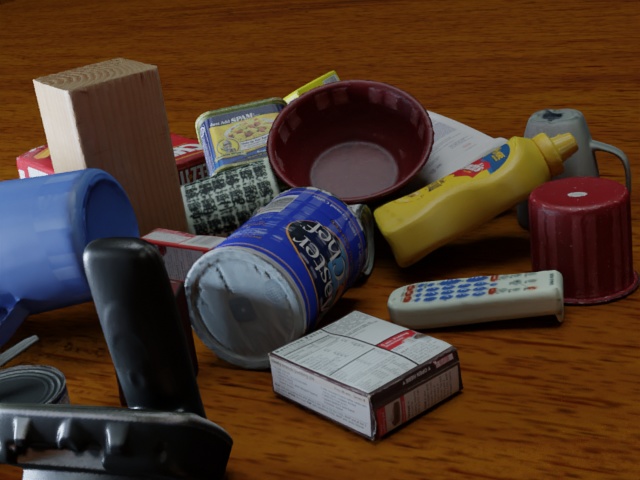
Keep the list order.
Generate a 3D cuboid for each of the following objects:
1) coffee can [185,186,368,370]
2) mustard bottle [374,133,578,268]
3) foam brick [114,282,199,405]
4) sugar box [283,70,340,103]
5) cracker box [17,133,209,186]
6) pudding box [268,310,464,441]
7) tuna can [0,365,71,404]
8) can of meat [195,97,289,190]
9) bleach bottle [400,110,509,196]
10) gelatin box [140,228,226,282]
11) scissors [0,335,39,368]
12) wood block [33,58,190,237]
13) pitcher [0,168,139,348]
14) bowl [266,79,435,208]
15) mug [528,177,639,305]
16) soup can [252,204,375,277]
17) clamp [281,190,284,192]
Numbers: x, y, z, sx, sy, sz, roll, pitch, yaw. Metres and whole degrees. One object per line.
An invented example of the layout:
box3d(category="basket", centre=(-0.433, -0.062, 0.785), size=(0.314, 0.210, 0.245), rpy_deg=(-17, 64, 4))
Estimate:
box3d(category="coffee can", centre=(-0.032, 0.028, 0.868), size=(0.103, 0.103, 0.140), rpy_deg=(2, 23, 24))
box3d(category="mustard bottle", centre=(0.144, -0.044, 0.965), size=(0.191, 0.058, 0.096), rpy_deg=(-28, 8, 5))
box3d(category="foam brick", centre=(-0.127, 0.078, 0.809), size=(0.053, 0.078, 0.051), rpy_deg=(-3, 21, 7))
box3d(category="sugar box", centre=(-0.055, -0.132, 1.261), size=(0.177, 0.048, 0.093), rpy_deg=(-26, 7, 37))
box3d(category="cracker box", centre=(-0.232, -0.076, 1.249), size=(0.163, 0.072, 0.214), rpy_deg=(-24, 27, -34))
box3d(category="pudding box", centre=(0.031, 0.094, 0.766), size=(0.089, 0.039, 0.114), rpy_deg=(-24, 24, -34))
box3d(category="tuna can", centre=(-0.225, 0.126, 0.781), size=(0.086, 0.034, 0.086), rpy_deg=(-7, 21, 3))
box3d(category="can of meat", centre=(-0.072, -0.094, 1.111), size=(0.102, 0.057, 0.084), rpy_deg=(-13, 52, -6))
box3d(category="bleach bottle", centre=(0.100, -0.102, 1.134), size=(0.102, 0.068, 0.251), rpy_deg=(-34, 37, -11))
box3d(category="gelatin box", centre=(-0.113, 0.032, 0.928), size=(0.089, 0.073, 0.030), rpy_deg=(7, 25, 36))
box3d(category="scissors", centre=(-0.301, 0.125, 0.769), size=(0.201, 0.016, 0.096), rpy_deg=(-40, 26, -28))
box3d(category="wood block", centre=(-0.188, -0.055, 0.993), size=(0.090, 0.206, 0.090), rpy_deg=(-20, 24, -29))
box3d(category="pitcher", centre=(-0.283, 0.021, 0.910), size=(0.243, 0.149, 0.144), rpy_deg=(-10, 11, 18))
box3d(category="bowl", centre=(0.031, -0.082, 1.041), size=(0.162, 0.055, 0.162), rpy_deg=(-4, 51, 5))
box3d(category="mug", centre=(0.212, -0.006, 0.894), size=(0.093, 0.081, 0.117), rpy_deg=(-13, 22, -12))
box3d(category="soup can", centre=(-0.006, 0.001, 0.975), size=(0.102, 0.068, 0.068), rpy_deg=(-1, 22, 16))
box3d(category="clamp", centre=(-0.046, -0.076, 1.157), size=(0.210, 0.036, 0.164), rpy_deg=(2, 52, 2))
